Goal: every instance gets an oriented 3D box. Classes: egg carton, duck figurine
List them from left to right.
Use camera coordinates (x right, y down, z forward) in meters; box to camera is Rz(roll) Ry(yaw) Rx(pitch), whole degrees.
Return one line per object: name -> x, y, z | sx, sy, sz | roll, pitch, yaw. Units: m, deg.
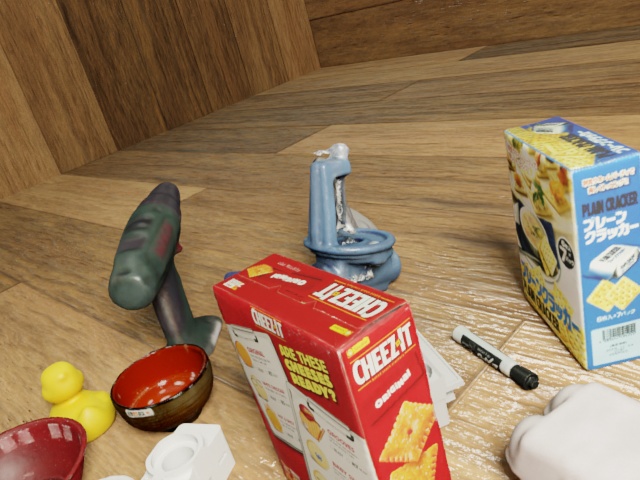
duck figurine -> -0.294, 0.186, 0.676 | 0.104, 0.086, 0.078 | 10, 34, 45
egg carton -> 0.215, 0.169, 0.416 | 0.107, 0.069, 0.149 | -27, 26, -24

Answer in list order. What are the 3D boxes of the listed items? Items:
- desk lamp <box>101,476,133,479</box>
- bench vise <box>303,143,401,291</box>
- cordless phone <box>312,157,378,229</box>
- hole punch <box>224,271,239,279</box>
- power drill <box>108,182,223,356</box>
desk lamp -> -0.044, 0.220, 0.279 | 0.202, 0.214, 0.118 | 5, 31, 39
bench vise -> 0.017, 0.003, 0.721 | 0.121, 0.220, 0.208 | 0, 28, 33
cordless phone -> 0.032, -0.050, 0.873 | 0.094, 0.185, 0.147 | -12, 24, 7
hole punch -> -0.064, 0.065, 0.794 | 0.108, 0.091, 0.101 | 4, 30, 38
power drill -> -0.202, 0.051, 0.764 | 0.075, 0.209, 0.229 | -13, 24, 7
